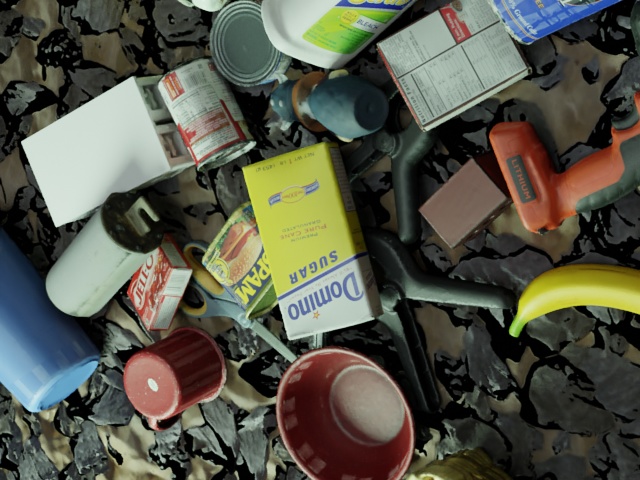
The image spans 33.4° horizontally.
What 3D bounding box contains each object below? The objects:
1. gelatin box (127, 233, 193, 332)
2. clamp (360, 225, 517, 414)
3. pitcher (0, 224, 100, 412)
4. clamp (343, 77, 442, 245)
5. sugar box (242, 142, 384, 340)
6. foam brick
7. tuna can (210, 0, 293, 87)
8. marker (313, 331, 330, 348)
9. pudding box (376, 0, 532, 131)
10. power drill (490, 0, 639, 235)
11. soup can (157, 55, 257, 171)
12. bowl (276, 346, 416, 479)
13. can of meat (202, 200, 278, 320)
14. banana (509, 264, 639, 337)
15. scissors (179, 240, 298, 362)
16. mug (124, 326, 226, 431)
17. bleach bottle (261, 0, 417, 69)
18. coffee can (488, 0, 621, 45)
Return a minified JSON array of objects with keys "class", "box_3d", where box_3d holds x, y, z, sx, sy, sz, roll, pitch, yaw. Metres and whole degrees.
[{"class":"gelatin box","box_3d":[-0.181,0.047,1.197,0.073,0.030,0.089,52,126,44]},{"class":"clamp","box_3d":[0.085,0.049,1.049,0.210,0.036,0.165,48,125,15]},{"class":"pitcher","box_3d":[-0.383,0.091,1.299,0.145,0.149,0.243,-45,80,15]},{"class":"clamp","box_3d":[0.063,-0.092,1.031,0.120,0.039,0.171,21,105,29]},{"class":"sugar box","box_3d":[-0.007,0.001,1.037,0.093,0.048,0.176,-16,87,20]},{"class":"foam brick","box_3d":[0.141,-0.037,0.988,0.051,0.052,0.078,51,122,10]},{"class":"tuna can","box_3d":[-0.068,-0.200,1.084,0.086,0.033,0.086,8,106,29]},{"class":"marker","box_3d":[0.003,0.070,1.116,0.020,0.020,0.121,10,107,28]},{"class":"pudding box","box_3d":[0.120,-0.163,0.958,0.113,0.039,0.090,-28,88,12]},{"class":"power drill","box_3d":[0.244,-0.095,0.909,0.188,0.057,0.184,-19,92,33]},{"class":"soup can","box_3d":[-0.118,-0.132,1.111,0.069,0.068,0.102,-29,86,33]},{"class":"bowl","box_3d":[0.036,0.180,1.101,0.162,0.055,0.162,8,106,29]},{"class":"can of meat","box_3d":[-0.067,0.018,1.124,0.084,0.057,0.102,47,121,15]},{"class":"banana","box_3d":[0.261,0.054,0.951,0.198,0.037,0.069,0,117,32]},{"class":"scissors","box_3d":[-0.096,0.092,1.183,0.096,0.016,0.202,-44,78,33]},{"class":"mug","box_3d":[-0.169,0.162,1.204,0.093,0.081,0.117,25,113,24]},{"class":"bleach bottle","box_3d":[0.063,-0.253,0.944,0.251,0.102,0.068,-36,56,37]},{"class":"coffee can","box_3d":[0.211,-0.235,0.868,0.141,0.102,0.103,-22,90,33]}]
